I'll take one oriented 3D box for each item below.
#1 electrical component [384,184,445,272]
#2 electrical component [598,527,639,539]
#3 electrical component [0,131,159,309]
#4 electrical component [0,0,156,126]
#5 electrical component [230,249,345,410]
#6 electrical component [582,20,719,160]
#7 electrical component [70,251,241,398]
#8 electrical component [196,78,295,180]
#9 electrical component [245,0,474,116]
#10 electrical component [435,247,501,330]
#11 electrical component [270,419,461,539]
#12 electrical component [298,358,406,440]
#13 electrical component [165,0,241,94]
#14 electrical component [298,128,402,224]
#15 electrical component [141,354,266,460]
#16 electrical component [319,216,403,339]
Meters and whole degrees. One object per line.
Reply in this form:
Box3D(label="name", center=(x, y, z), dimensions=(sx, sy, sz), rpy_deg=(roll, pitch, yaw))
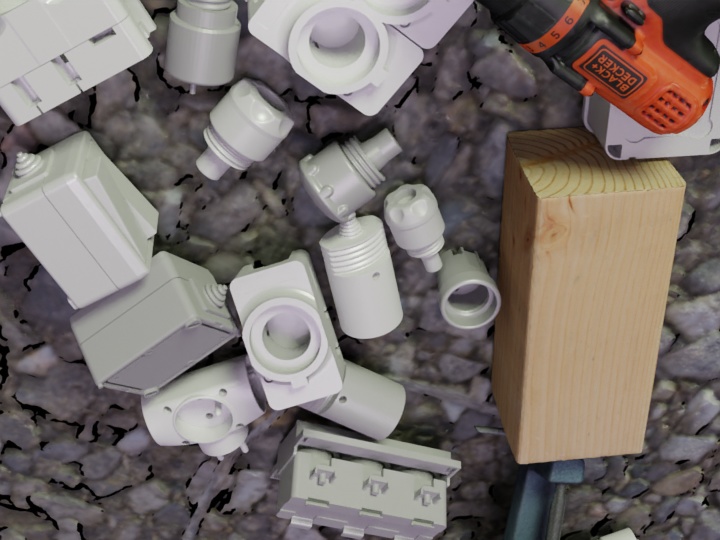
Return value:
Box3D(label="electrical component", center=(0.039, -0.024, 0.699), dimensions=(0.035, 0.035, 0.061), rpy_deg=(-21, 126, 7))
Box3D(label="electrical component", center=(0.201, 0.238, 0.886), dimensions=(0.065, 0.044, 0.044), rpy_deg=(-19, 123, 0))
Box3D(label="electrical component", center=(-0.169, -0.037, 0.649), dimensions=(0.061, 0.061, 0.096), rpy_deg=(-25, 122, 10))
Box3D(label="electrical component", center=(-0.167, -0.131, 0.595), dimensions=(0.089, 0.050, 0.055), rpy_deg=(-26, 122, 10))
Box3D(label="electrical component", center=(-0.046, 0.039, 0.698), dimensions=(0.050, 0.055, 0.089), rpy_deg=(-17, 99, 4))
Box3D(label="electrical component", center=(0.178, -0.128, 0.635), dimensions=(0.078, 0.057, 0.113), rpy_deg=(-4, 123, -4))
Box3D(label="electrical component", center=(-0.128, 0.029, 0.690), dimensions=(0.096, 0.061, 0.062), rpy_deg=(-34, 157, 12))
Box3D(label="electrical component", center=(-0.073, -0.081, 0.644), dimensions=(0.043, 0.043, 0.062), rpy_deg=(35, 114, -25))
Box3D(label="electrical component", center=(0.017, -0.170, 0.585), dimensions=(0.089, 0.061, 0.150), rpy_deg=(32, 114, -24))
Box3D(label="electrical component", center=(0.070, 0.011, 0.718), dimensions=(0.040, 0.046, 0.040), rpy_deg=(-3, 123, -4))
Box3D(label="electrical component", center=(0.002, 0.159, 0.789), dimensions=(0.121, 0.063, 0.078), rpy_deg=(14, 143, -16))
Box3D(label="electrical component", center=(-0.013, 0.085, 0.758), dimensions=(0.081, 0.043, 0.043), rpy_deg=(26, 116, -21))
Box3D(label="electrical component", center=(-0.087, -0.140, 0.605), dimensions=(0.040, 0.040, 0.078), rpy_deg=(6, 122, -11))
Box3D(label="electrical component", center=(-0.004, -0.062, 0.664), dimensions=(0.062, 0.048, 0.048), rpy_deg=(-36, 120, 8))
Box3D(label="electrical component", center=(-0.103, 0.104, 0.760), dimensions=(0.077, 0.044, 0.079), rpy_deg=(-18, 124, 4))
Box3D(label="electrical component", center=(0.000, 0.000, 0.705), dimensions=(0.043, 0.043, 0.081), rpy_deg=(-13, 123, 1))
